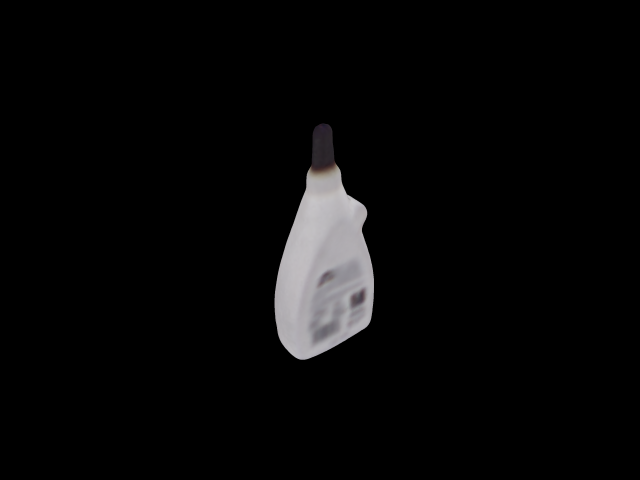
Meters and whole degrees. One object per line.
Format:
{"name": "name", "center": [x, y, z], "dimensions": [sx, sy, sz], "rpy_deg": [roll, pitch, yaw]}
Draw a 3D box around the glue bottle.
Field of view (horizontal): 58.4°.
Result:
{"name": "glue bottle", "center": [0.004, 0.001, 0.400], "dimensions": [0.078, 0.173, 0.037], "rpy_deg": [-22, 39, -30]}
